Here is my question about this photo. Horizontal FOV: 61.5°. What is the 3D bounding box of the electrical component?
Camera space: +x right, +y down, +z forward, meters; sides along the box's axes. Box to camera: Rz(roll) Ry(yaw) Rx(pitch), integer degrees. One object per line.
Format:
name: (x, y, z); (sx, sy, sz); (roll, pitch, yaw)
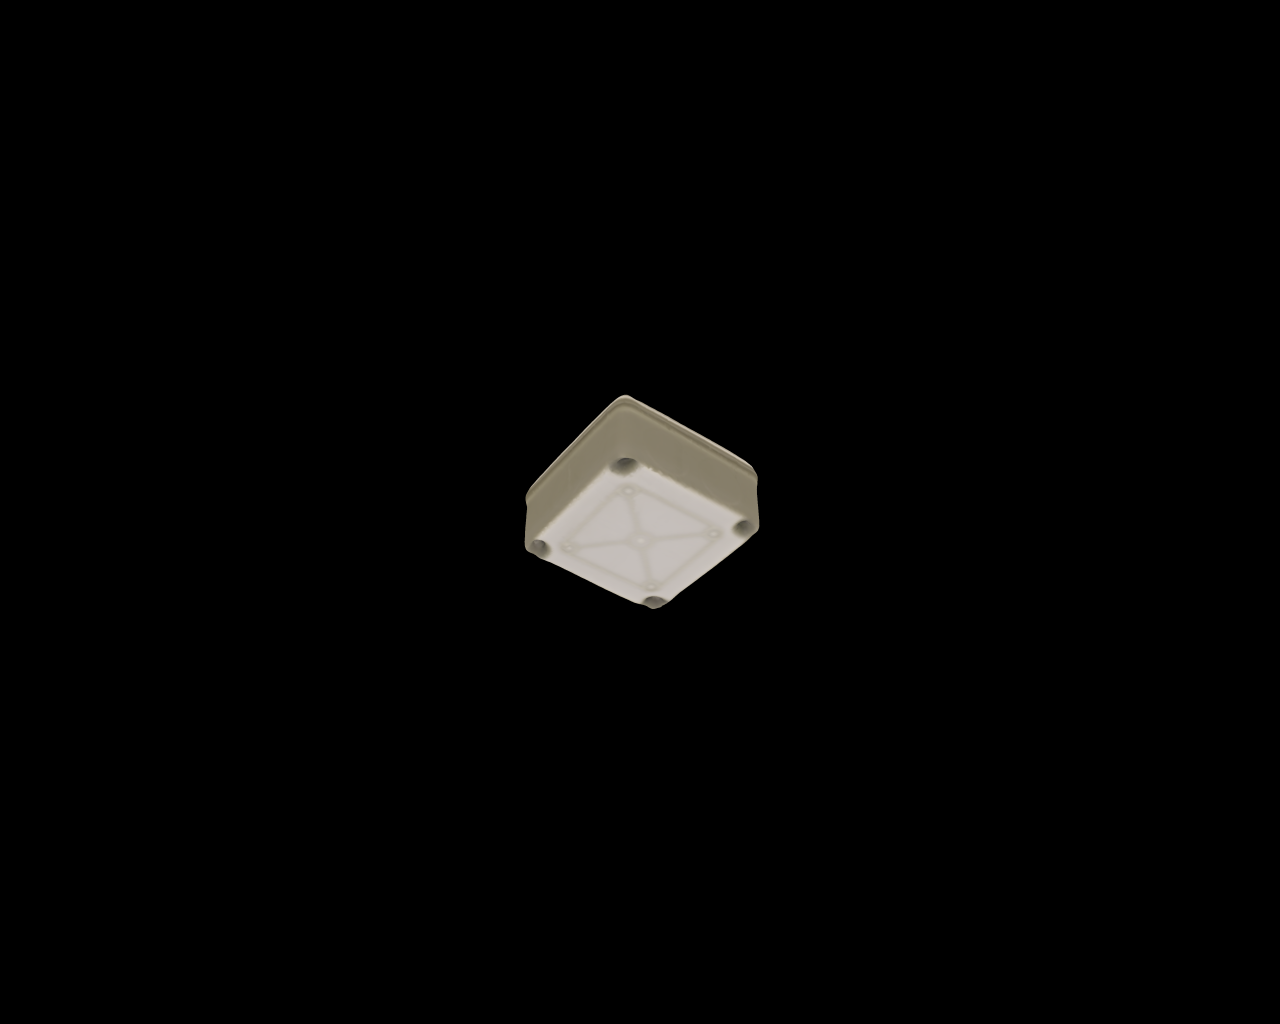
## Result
electrical component: (0.001, -0.003, 0.650); (0.109, 0.056, 0.108); (27, -49, -26)
